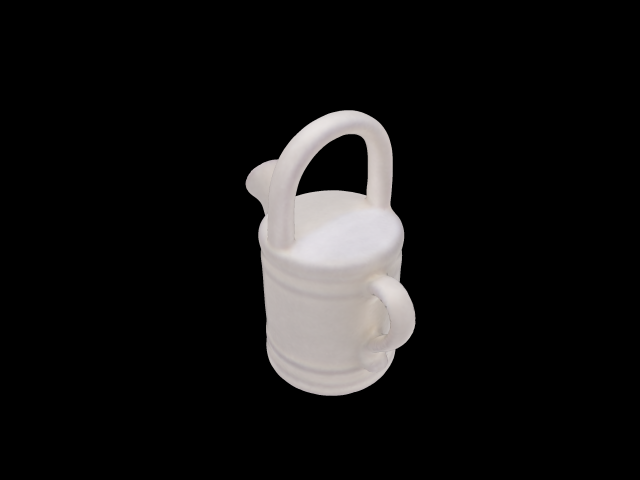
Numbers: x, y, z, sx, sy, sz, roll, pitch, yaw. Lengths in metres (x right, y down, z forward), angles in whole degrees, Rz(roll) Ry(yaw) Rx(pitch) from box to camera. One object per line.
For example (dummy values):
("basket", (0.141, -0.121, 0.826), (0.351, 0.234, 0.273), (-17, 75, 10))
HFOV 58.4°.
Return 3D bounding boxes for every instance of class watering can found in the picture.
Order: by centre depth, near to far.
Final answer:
("watering can", (0.002, 0.002, 0.399), (0.172, 0.194, 0.101), (21, 40, 28))
